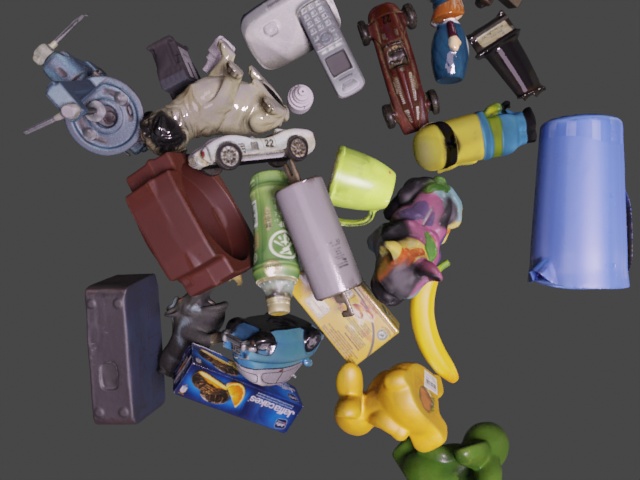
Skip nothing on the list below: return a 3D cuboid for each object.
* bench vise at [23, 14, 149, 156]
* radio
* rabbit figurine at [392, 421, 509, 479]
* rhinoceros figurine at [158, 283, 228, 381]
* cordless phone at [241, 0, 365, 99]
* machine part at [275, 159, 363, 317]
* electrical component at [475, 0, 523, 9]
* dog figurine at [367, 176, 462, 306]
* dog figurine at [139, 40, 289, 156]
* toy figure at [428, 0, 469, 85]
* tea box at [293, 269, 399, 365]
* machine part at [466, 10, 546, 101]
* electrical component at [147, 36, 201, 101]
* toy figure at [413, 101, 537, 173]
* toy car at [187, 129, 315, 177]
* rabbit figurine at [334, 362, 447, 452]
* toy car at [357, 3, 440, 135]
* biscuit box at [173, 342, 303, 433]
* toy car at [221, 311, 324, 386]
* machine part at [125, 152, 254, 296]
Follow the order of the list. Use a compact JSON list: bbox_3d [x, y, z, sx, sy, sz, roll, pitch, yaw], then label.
[{"bbox_3d":[-0.353,-0.215,0.808,0.129,0.241,0.223,-33,105,5],"label":"bench vise"},{"bbox_3d":[-0.314,0.175,0.873,0.073,0.131,0.229,-4,94,6],"label":"radio"},{"bbox_3d":[0.213,0.334,0.819,0.170,0.159,0.121,-33,79,-7],"label":"rabbit figurine"},{"bbox_3d":[-0.208,0.145,0.892,0.112,0.073,0.190,25,99,15],"label":"rhinoceros figurine"},{"bbox_3d":[-0.023,-0.287,0.830,0.147,0.089,0.184,-27,94,8],"label":"cordless phone"},{"bbox_3d":[-0.002,-0.002,0.780,0.079,0.079,0.243,-21,88,8],"label":"machine part"},{"bbox_3d":[0.275,-0.392,0.803,0.078,0.045,0.102,22,100,-23],"label":"electrical component"},{"bbox_3d":[0.136,-0.003,0.760,0.108,0.219,0.191,33,98,1],"label":"dog figurine"},{"bbox_3d":[-0.161,-0.182,0.836,0.190,0.121,0.172,-41,123,17],"label":"dog figurine"},{"bbox_3d":[0.192,-0.315,0.809,0.058,0.064,0.154,-3,91,-35],"label":"toy figure"},{"bbox_3d":[0.037,0.103,0.854,0.098,0.068,0.169,-38,89,9],"label":"tea box"},{"bbox_3d":[0.287,-0.271,0.812,0.084,0.039,0.139,-35,87,0],"label":"machine part"},{"bbox_3d":[-0.224,-0.256,0.860,0.048,0.075,0.119,-23,87,12],"label":"electrical component"},{"bbox_3d":[0.228,-0.154,0.801,0.180,0.089,0.082,-10,86,10],"label":"toy figure"},{"bbox_3d":[-0.100,-0.134,0.805,0.202,0.074,0.056,-13,95,-34],"label":"toy car"},{"bbox_3d":[0.087,0.259,0.823,0.173,0.162,0.122,-28,46,36],"label":"rabbit figurine"},{"bbox_3d":[0.122,-0.265,0.827,0.089,0.053,0.202,-15,91,5],"label":"toy car"},{"bbox_3d":[-0.127,0.236,0.848,0.202,0.059,0.062,28,100,-23],"label":"biscuit box"},{"bbox_3d":[-0.075,0.172,0.824,0.109,0.161,0.102,16,101,38],"label":"toy car"},{"bbox_3d":[-0.187,-0.025,0.808,0.087,0.201,0.201,-30,90,11],"label":"machine part"}]
